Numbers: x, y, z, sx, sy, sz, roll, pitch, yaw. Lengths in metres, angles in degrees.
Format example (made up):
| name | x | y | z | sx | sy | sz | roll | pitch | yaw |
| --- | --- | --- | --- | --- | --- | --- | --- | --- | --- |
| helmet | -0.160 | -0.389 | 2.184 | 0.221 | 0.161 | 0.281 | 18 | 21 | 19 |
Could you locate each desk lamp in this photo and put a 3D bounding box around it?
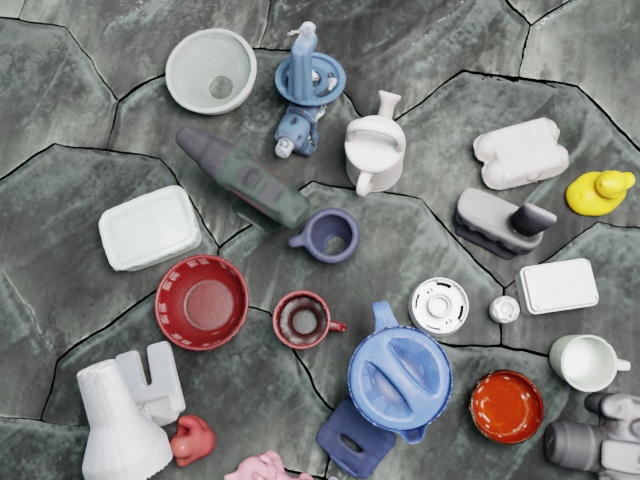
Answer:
| name | x | y | z | sx | sy | sz | roll | pitch | yaw |
| --- | --- | --- | --- | --- | --- | --- | --- | --- | --- |
| desk lamp | -0.289 | 0.261 | 0.869 | 0.118 | 0.213 | 0.203 | -18 | 77 | 0 |

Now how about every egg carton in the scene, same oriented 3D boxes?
| name | x | y | z | sx | sy | sz | roll | pitch | yaw |
| --- | --- | --- | --- | --- | --- | --- | --- | --- | --- |
| egg carton | 0.346 | -0.147 | 0.987 | 0.150 | 0.069 | 0.107 | -16 | 77 | 0 |

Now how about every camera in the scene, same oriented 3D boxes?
| name | x | y | z | sx | sy | sz | roll | pitch | yaw |
| --- | --- | --- | --- | --- | --- | --- | --- | --- | --- |
| camera | 0.422 | 0.301 | 0.868 | 0.136 | 0.101 | 0.143 | 8 | 78 | 6 |

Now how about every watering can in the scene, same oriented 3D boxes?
| name | x | y | z | sx | sy | sz | roll | pitch | yaw |
| --- | --- | --- | --- | --- | --- | --- | --- | --- | --- |
| watering can | 0.090 | -0.161 | 0.944 | 0.101 | 0.194 | 0.173 | -6 | 77 | 3 |

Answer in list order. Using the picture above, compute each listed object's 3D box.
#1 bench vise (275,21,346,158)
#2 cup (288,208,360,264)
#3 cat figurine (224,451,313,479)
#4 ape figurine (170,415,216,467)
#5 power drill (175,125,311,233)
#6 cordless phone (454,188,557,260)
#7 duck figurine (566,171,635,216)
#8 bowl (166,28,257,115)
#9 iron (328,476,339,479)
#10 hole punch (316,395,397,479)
| name | x | y | z | sx | sy | sz | roll | pitch | yaw |
| --- | --- | --- | --- | --- | --- | --- | --- | --- | --- |
| bench vise | -0.019 | -0.245 | 0.957 | 0.121 | 0.220 | 0.207 | 1 | 78 | 5 |
| cup | 0.009 | 0.003 | 0.965 | 0.117 | 0.095 | 0.091 | -11 | 77 | 2 |
| cat figurine | -0.077 | 0.374 | 0.879 | 0.127 | 0.118 | 0.067 | 28 | 81 | 10 |
| ape figurine | -0.211 | 0.324 | 0.912 | 0.076 | 0.092 | 0.078 | 20 | 80 | 8 |
| power drill | -0.116 | -0.085 | 0.935 | 0.229 | 0.208 | 0.076 | 32 | 82 | 10 |
| cordless phone | 0.294 | -0.043 | 0.909 | 0.147 | 0.185 | 0.094 | 23 | 80 | 9 |
| duck figurine | 0.471 | -0.086 | 0.957 | 0.104 | 0.086 | 0.077 | -16 | 77 | 1 |
| bowl | -0.193 | -0.297 | 1.055 | 0.167 | 0.075 | 0.167 | -1 | 78 | 4 |
| iron | 0.048 | 0.488 | 0.833 | 0.118 | 0.141 | 0.258 | -18 | 77 | 0 |
| hole punch | 0.057 | 0.312 | 0.897 | 0.108 | 0.091 | 0.101 | 36 | 82 | 11 |
